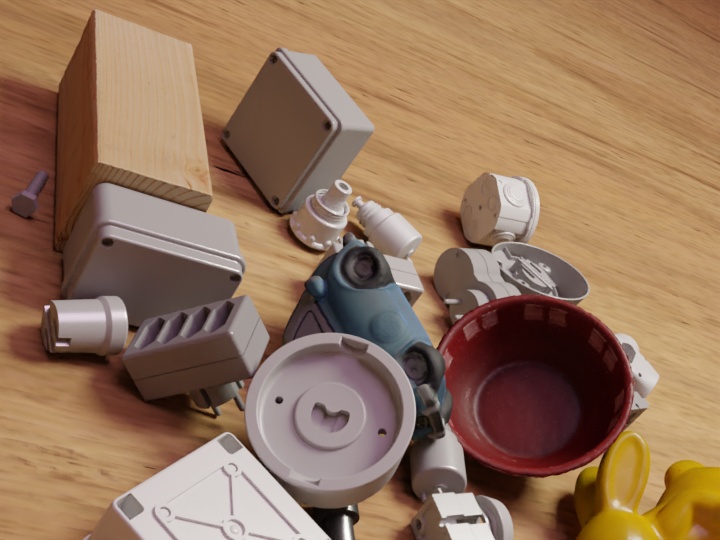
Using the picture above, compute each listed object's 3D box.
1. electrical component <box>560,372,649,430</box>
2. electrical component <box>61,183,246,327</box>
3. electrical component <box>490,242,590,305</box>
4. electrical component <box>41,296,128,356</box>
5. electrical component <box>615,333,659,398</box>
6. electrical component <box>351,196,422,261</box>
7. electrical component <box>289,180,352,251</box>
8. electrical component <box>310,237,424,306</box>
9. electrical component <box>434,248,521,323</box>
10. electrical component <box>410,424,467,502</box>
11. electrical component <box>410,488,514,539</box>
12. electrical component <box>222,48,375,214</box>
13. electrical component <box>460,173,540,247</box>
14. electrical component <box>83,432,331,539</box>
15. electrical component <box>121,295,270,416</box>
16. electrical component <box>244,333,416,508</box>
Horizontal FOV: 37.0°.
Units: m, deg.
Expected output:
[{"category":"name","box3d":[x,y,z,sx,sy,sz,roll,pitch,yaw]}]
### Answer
[{"category":"electrical component","box3d":[0.200,0.122,0.948,0.089,0.055,0.050,1,46,-43]},{"category":"electrical component","box3d":[-0.147,-0.003,0.761,0.113,0.078,0.057,17,34,-28]},{"category":"electrical component","box3d":[0.165,0.013,1.049,0.099,0.064,0.099,25,33,-18]},{"category":"electrical component","box3d":[-0.182,0.037,0.711,0.046,0.040,0.040,1,45,-35]},{"category":"electrical component","box3d":[0.252,0.087,1.055,0.077,0.043,0.079,39,32,5]},{"category":"electrical component","box3d":[0.023,-0.038,1.003,0.078,0.040,0.040,45,33,15]},{"category":"electrical component","box3d":[-0.030,-0.051,0.950,0.048,0.062,0.048,25,34,-18]},{"category":"electrical component","box3d":[0.000,0.000,0.925,0.083,0.047,0.075,13,38,-32]},{"category":"electrical component","box3d":[0.107,0.036,0.975,0.074,0.052,0.138,3,45,-41]},{"category":"electrical component","box3d":[0.057,0.138,0.806,0.040,0.040,0.078,24,33,-18]},{"category":"electrical component","box3d":[0.074,0.184,0.757,0.055,0.048,0.066,2,44,-31]},{"category":"electrical component","box3d":[-0.058,-0.125,0.976,0.056,0.108,0.108,-4,49,-50]},{"category":"electrical component","box3d":[0.144,-0.060,1.113,0.051,0.080,0.080,9,40,-29]},{"category":"electrical component","box3d":[-0.084,0.164,0.621,0.109,0.056,0.109,44,33,13]},{"category":"electrical component","box3d":[-0.102,0.067,0.724,0.047,0.083,0.075,-72,144,-57]},{"category":"electrical component","box3d":[-0.019,0.102,0.701,0.108,0.060,0.108,1,59,-1]}]
